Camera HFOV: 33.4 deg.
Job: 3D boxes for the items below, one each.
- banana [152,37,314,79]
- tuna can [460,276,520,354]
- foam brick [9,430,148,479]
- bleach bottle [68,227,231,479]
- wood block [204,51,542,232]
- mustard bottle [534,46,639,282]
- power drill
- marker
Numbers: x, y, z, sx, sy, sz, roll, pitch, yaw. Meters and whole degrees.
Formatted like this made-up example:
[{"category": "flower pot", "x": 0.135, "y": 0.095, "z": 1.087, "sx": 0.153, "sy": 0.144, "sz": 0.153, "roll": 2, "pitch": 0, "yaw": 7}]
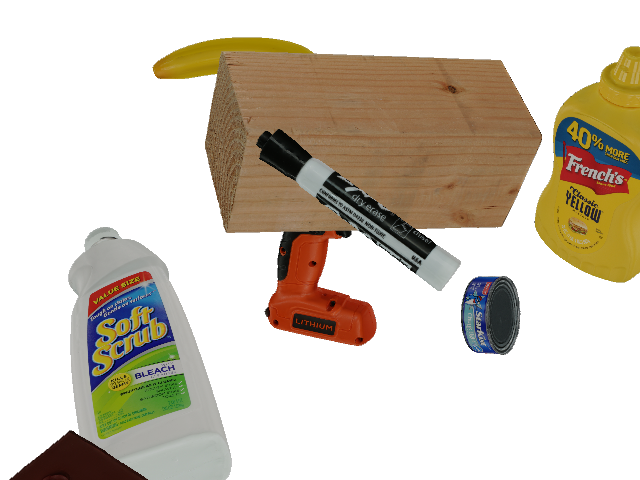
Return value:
[{"category": "banana", "x": -0.076, "y": -0.184, "z": 1.109, "sx": 0.198, "sy": 0.037, "sz": 0.069, "roll": 10, "pitch": 44, "yaw": 19}, {"category": "tuna can", "x": 0.186, "y": 0.081, "z": 1.168, "sx": 0.034, "sy": 0.086, "sz": 0.086, "roll": 0, "pitch": 0, "yaw": 34}, {"category": "foam brick", "x": -0.094, "y": 0.129, "z": 0.450, "sx": 0.078, "sy": 0.051, "sz": 0.052, "roll": 24, "pitch": 45, "yaw": 30}, {"category": "bleach bottle", "x": -0.145, "y": 0.080, "z": 0.790, "sx": 0.102, "sy": 0.068, "sz": 0.251, "roll": -18, "pitch": 44, "yaw": -11}, {"category": "wood block", "x": 0.033, "y": -0.068, "z": 0.739, "sx": 0.205, "sy": 0.091, "sz": 0.090, "roll": -1, "pitch": -43, "yaw": -18}, {"category": "mustard bottle", "x": 0.220, "y": -0.062, "z": 0.807, "sx": 0.058, "sy": 0.192, "sz": 0.096, "roll": -31, "pitch": 52, "yaw": -29}, {"category": "power drill", "x": 0.021, "y": 0.001, "z": 0.996, "sx": 0.185, "sy": 0.188, "sz": 0.057, "roll": 11, "pitch": 22, "yaw": 18}, {"category": "marker", "x": 0.017, "y": -0.017, "z": 0.542, "sx": 0.121, "sy": 0.020, "sz": 0.020, "roll": 37, "pitch": 6, "yaw": 8}]
